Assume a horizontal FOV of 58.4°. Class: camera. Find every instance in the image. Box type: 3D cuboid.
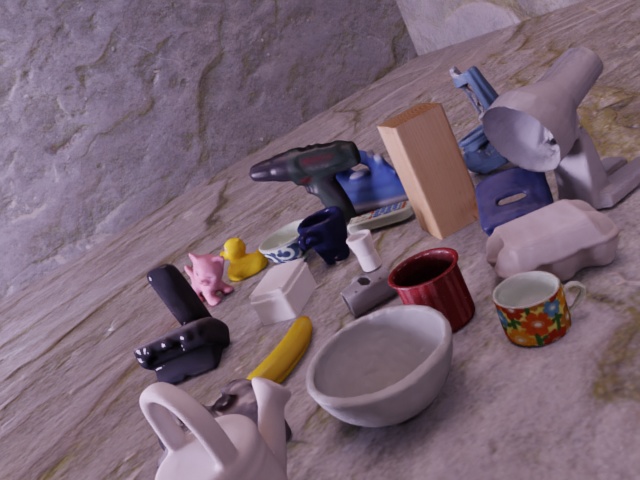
[{"bbox_3d":[-0.132,0.218,0.667,0.143,0.101,0.136,-36,20,-25],"label":"camera"}]

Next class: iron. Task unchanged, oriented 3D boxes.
[{"bbox_3d":[0.096,-0.145,1.276,0.119,0.142,0.257,-39,22,-32],"label":"iron"}]

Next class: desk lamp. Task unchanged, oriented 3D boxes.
[{"bbox_3d":[0.351,-0.148,0.809,0.203,0.214,0.117,-33,19,-19],"label":"desk lamp"}]

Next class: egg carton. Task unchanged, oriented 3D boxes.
[{"bbox_3d":[0.284,0.007,0.712,0.150,0.069,0.107,-24,18,8],"label":"egg carton"}]

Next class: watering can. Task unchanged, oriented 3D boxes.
[{"bbox_3d":[-0.090,0.198,0.512,0.100,0.194,0.173,-17,21,28],"label":"watering can"}]

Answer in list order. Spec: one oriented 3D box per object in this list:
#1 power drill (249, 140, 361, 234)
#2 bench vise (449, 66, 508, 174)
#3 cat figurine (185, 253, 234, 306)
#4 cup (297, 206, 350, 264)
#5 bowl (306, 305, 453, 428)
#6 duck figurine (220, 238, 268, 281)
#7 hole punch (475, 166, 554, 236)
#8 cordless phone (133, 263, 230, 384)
[{"bbox_3d":[-0.007,-0.103,1.197,0.229,0.209,0.075,-23,19,11],"label":"power drill"},{"bbox_3d":[0.336,-0.236,1.063,0.206,0.220,0.122,-12,23,38],"label":"bench vise"},{"bbox_3d":[-0.238,0.071,1.191,0.127,0.118,0.067,-6,28,48],"label":"cat figurine"},{"bbox_3d":[0.010,0.004,1.065,0.091,0.095,0.118,-11,24,41],"label":"cup"},{"bbox_3d":[0.073,0.146,0.619,0.167,0.075,0.167,-24,18,9],"label":"bowl"},{"bbox_3d":[-0.171,0.034,1.251,0.104,0.086,0.077,-18,20,26],"label":"duck figurine"},{"bbox_3d":[0.285,-0.048,0.827,0.108,0.091,0.101,-19,20,23],"label":"hole punch"},{"bbox_3d":[-0.246,0.131,0.928,0.147,0.185,0.094,-25,18,6],"label":"cordless phone"}]
